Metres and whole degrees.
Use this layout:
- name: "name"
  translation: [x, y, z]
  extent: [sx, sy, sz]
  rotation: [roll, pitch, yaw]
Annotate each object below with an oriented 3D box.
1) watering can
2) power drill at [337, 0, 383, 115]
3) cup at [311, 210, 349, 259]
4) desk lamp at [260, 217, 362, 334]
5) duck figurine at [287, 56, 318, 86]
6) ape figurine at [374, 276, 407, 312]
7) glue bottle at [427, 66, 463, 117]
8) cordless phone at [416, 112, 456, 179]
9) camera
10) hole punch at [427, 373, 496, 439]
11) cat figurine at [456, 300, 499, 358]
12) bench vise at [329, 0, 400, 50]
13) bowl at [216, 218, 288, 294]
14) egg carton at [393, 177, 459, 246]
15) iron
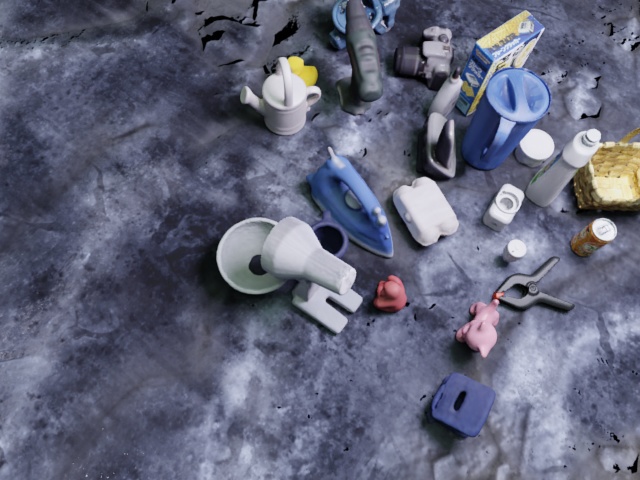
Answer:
- name: "watering can"
  translation: [-0.086, -0.323, 1.282]
  extent: [0.173, 0.194, 0.101]
  rotation: [-30, 73, -14]
- name: "power drill"
  translation: [0.088, -0.397, 1.313]
  extent: [0.075, 0.208, 0.229]
  rotation: [-10, 70, -7]
- name: "cup"
  translation: [0.011, 0.004, 1.216]
  extent: [0.091, 0.095, 0.118]
  rotation: [1, 69, -3]
- name: "desk lamp"
  translation: [-0.009, 0.067, 1.127]
  extent: [0.203, 0.213, 0.118]
  rotation: [34, 71, 9]
- name: "duck figurine"
  translation: [-0.056, -0.404, 1.372]
  extent: [0.104, 0.086, 0.077]
  rotation: [-14, 70, -8]
- name: "ape figurine"
  translation: [0.146, 0.110, 1.185]
  extent: [0.078, 0.092, 0.076]
  rotation: [-37, 75, -15]
- name: "glue bottle"
  translation: [0.299, -0.344, 1.324]
  extent: [0.037, 0.173, 0.078]
  rotation: [42, 73, 12]
- name: "cordless phone"
  translation: [0.277, -0.233, 1.274]
  extent: [0.094, 0.185, 0.147]
  rotation: [3, 69, -2]
- name: "camera"
  translation: [0.252, -0.456, 1.403]
  extent: [0.137, 0.101, 0.143]
  rotation: [4, 69, -2]
- name: "hole punch"
  translation: [0.272, 0.322, 1.112]
  extent: [0.101, 0.091, 0.109]
  rotation: [29, 70, 8]
- name: "cat figurine"
  translation: [0.329, 0.177, 1.157]
  extent: [0.067, 0.118, 0.128]
  rotation: [29, 70, 8]
- name: "bench vise"
  translation: [0.112, -0.582, 1.379]
  extent: [0.121, 0.220, 0.208]
  rotation: [37, 72, 11]
- name: "bowl"
  translation: [-0.130, 0.043, 1.203]
  extent: [0.167, 0.075, 0.167]
  rotation: [1, 69, -3]
- name: "egg carton"
  translation: [0.231, -0.063, 1.269]
  extent: [0.107, 0.069, 0.150]
  rotation: [-25, 73, -12]
- name: "iron"
  translation: [0.083, -0.083, 1.229]
  extent: [0.119, 0.141, 0.258]
  rotation: [-36, 75, -15]
